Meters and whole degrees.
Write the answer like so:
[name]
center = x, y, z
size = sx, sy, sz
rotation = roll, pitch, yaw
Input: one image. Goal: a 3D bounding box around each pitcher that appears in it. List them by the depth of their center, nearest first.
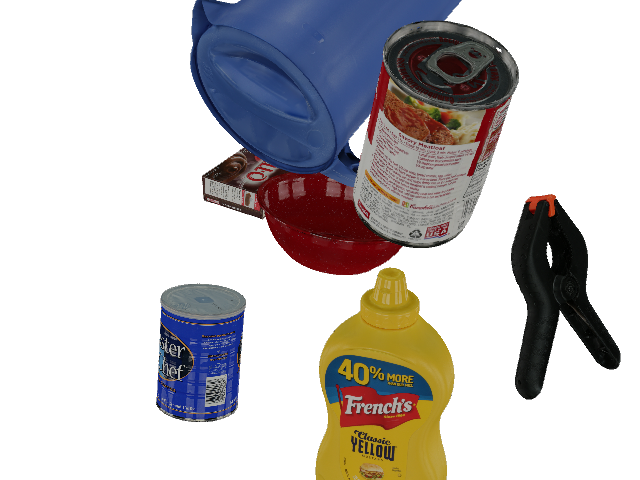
[pitcher]
center = 0.031, -0.166, 0.815
size = 0.145, 0.149, 0.242
rotation = 23, 57, 31

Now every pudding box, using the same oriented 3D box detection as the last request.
[pudding box]
center = -0.080, -0.074, 1.327
size = 0.090, 0.039, 0.113
rotation = 17, 35, 23

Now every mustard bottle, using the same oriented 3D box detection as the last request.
[mustard bottle]
center = 0.047, 0.108, 0.768
size = 0.096, 0.192, 0.058
rotation = 11, 27, 19

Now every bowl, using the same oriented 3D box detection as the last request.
[bowl]
center = 0.015, -0.012, 1.029
size = 0.162, 0.055, 0.162
rotation = 8, 25, -4

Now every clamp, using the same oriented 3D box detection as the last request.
[clamp]
center = 0.195, 0.050, 0.912
size = 0.120, 0.171, 0.039
rotation = -23, 7, -39

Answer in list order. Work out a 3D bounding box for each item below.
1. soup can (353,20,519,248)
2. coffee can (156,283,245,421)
[soup can]
center = 0.057, -0.053, 0.558
size = 0.068, 0.068, 0.102
rotation = 0, -42, -10
[coffee can]
center = -0.147, 0.136, 1.304
size = 0.103, 0.140, 0.103
rotation = 5, 18, -2
